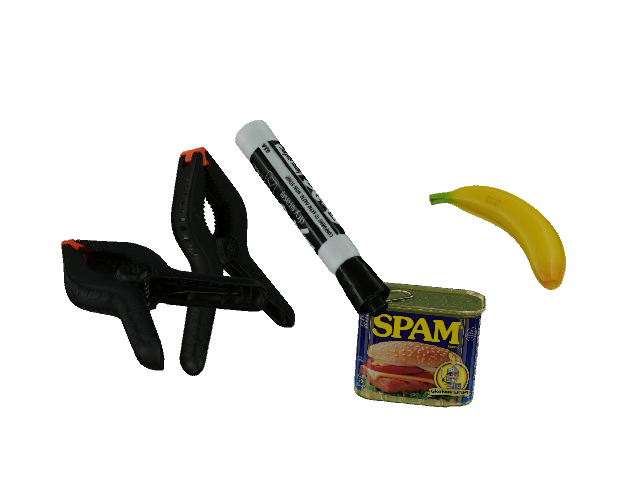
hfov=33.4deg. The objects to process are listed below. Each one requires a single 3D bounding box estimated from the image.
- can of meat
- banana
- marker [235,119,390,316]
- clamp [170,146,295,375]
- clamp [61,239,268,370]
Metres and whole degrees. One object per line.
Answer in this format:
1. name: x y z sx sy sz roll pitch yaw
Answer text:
1. can of meat: 0.078 0.084 0.857 0.102 0.084 0.057 5 15 7
2. banana: 0.193 -0.011 1.073 0.069 0.037 0.198 -34 39 -13
3. marker: -0.004 -0.011 0.522 0.020 0.121 0.020 -29 -26 -16
4. clamp: -0.093 0.013 1.042 0.036 0.210 0.164 -10 1 35
5. clamp: -0.126 0.035 0.804 0.120 0.039 0.172 -16 35 -40
